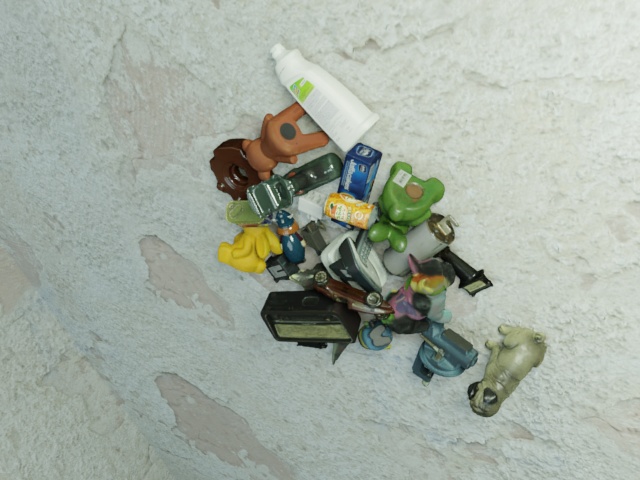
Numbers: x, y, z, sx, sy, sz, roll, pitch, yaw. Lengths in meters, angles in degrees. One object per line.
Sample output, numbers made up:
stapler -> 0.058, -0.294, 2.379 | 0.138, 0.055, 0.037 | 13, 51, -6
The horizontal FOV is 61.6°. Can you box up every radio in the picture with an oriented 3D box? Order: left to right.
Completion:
radio -> -0.025, 0.190, 1.337 | 0.230, 0.073, 0.130 | -5, 133, 24

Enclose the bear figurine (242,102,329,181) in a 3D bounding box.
bear figurine -> -0.087, -0.213, 1.196 | 0.120, 0.132, 0.196 | 60, 156, -2

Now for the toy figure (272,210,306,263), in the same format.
toy figure -> -0.080, -0.014, 1.394 | 0.058, 0.064, 0.154 | -133, 24, -60

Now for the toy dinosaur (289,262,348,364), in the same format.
toy dinosaur -> 0.039, 0.197, 1.453 | 0.192, 0.131, 0.404 | 0, 131, 38

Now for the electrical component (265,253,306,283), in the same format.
electrical component -> -0.093, 0.071, 1.487 | 0.119, 0.048, 0.074 | -13, 117, 45

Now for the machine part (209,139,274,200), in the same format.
machine part -> -0.195, -0.169, 1.346 | 0.180, 0.056, 0.179 | 19, 133, 21

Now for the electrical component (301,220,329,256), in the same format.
electrical component -> -0.004, -0.005, 1.358 | 0.102, 0.045, 0.078 | 59, 164, -17

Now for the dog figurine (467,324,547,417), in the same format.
dog figurine -> 0.419, 0.296, 1.192 | 0.121, 0.190, 0.172 | 30, 136, 11

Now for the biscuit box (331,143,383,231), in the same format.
biscuit box -> 0.078, -0.115, 1.185 | 0.063, 0.059, 0.202 | 28, 137, 15

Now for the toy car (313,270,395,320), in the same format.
toy car -> 0.070, 0.127, 1.193 | 0.202, 0.053, 0.089 | 22, 159, 29

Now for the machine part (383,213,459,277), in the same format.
machine part -> 0.214, 0.013, 1.183 | 0.079, 0.079, 0.243 | 42, 140, -1

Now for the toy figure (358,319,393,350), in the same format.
toy figure -> 0.142, 0.246, 1.390 | 0.089, 0.082, 0.180 | 0, 173, 5

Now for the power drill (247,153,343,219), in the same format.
power drill -> -0.070, -0.113, 1.189 | 0.232, 0.207, 0.086 | -20, 93, 34

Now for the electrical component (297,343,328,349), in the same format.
electrical component -> -0.040, 0.259, 1.603 | 0.115, 0.058, 0.134 | -5, 122, 37

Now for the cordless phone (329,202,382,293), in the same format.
cordless phone -> 0.111, 0.018, 1.214 | 0.089, 0.184, 0.146 | 11, 156, 37

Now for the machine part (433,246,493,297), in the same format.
machine part -> 0.313, 0.067, 1.188 | 0.139, 0.039, 0.084 | 41, 147, -3

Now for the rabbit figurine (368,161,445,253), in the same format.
rabbit figurine -> 0.172, -0.049, 1.125 | 0.121, 0.159, 0.170 | 23, 152, 6

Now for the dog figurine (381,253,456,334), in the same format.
dog figurine -> 0.207, 0.116, 1.178 | 0.192, 0.108, 0.219 | -20, 147, 10

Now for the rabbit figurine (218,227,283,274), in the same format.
rabbit figurine -> -0.184, 0.000, 1.441 | 0.163, 0.122, 0.173 | 31, 117, 30

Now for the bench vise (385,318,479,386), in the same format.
bench vise -> 0.273, 0.273, 1.339 | 0.224, 0.129, 0.240 | 27, 133, 19
